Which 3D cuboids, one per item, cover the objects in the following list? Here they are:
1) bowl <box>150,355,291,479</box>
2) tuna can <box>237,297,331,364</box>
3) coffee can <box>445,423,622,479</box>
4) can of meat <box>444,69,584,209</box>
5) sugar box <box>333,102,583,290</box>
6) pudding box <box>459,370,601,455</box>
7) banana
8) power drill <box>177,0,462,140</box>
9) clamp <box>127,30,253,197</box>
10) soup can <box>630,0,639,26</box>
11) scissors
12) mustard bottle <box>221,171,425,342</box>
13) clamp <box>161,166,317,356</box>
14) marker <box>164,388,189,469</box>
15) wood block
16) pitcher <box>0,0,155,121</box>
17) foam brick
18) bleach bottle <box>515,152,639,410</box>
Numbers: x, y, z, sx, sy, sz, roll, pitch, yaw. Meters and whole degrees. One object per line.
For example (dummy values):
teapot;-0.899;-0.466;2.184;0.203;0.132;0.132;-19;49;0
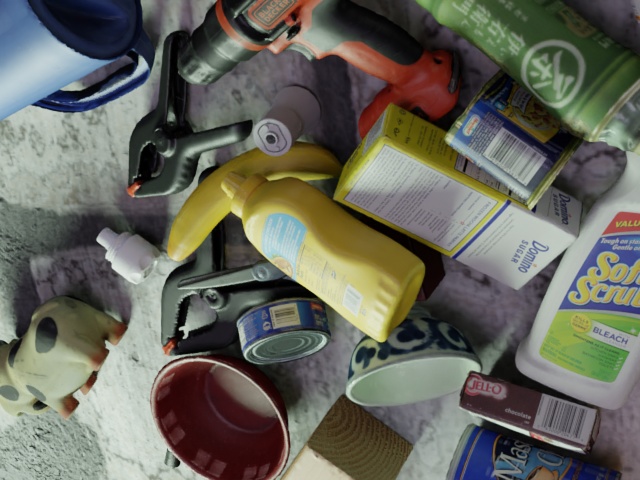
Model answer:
bowl;-0.092;0.176;1.097;0.162;0.055;0.162;12;120;21
tuna can;-0.033;0.086;1.000;0.086;0.085;0.034;-32;59;36
coffee can;0.187;0.235;0.955;0.140;0.102;0.103;16;121;19
can of meat;0.152;-0.081;0.809;0.084;0.102;0.058;37;127;8
sugar box;0.110;-0.032;0.852;0.176;0.048;0.093;25;142;-11
pudding box;0.182;0.149;0.922;0.114;0.090;0.039;18;83;20
banana;-0.064;-0.042;0.956;0.198;0.037;0.069;-21;95;18
power drill;0.003;-0.141;0.835;0.187;0.057;0.185;32;135;-26
clamp;-0.125;-0.091;0.976;0.120;0.039;0.172;51;133;25
soup can;0.257;-0.151;0.738;0.069;0.068;0.102;-17;106;33
scissors;-0.046;0.011;0.975;0.202;0.016;0.096;4;116;19
mustard bottle;-0.006;0.001;0.897;0.192;0.058;0.096;35;148;16
clamp;-0.088;0.050;1.041;0.164;0.036;0.210;37;122;6
marker;-0.156;0.204;1.168;0.020;0.020;0.121;21;123;16
wood block;-0.003;0.267;1.079;0.091;0.090;0.206;35;126;5
pitcher;-0.278;-0.175;0.975;0.243;0.144;0.149;-22;91;38
foam brick;0.069;0.009;0.929;0.053;0.051;0.078;-4;113;30
bleach bottle;0.238;0.009;0.837;0.103;0.068;0.251;23;121;17
